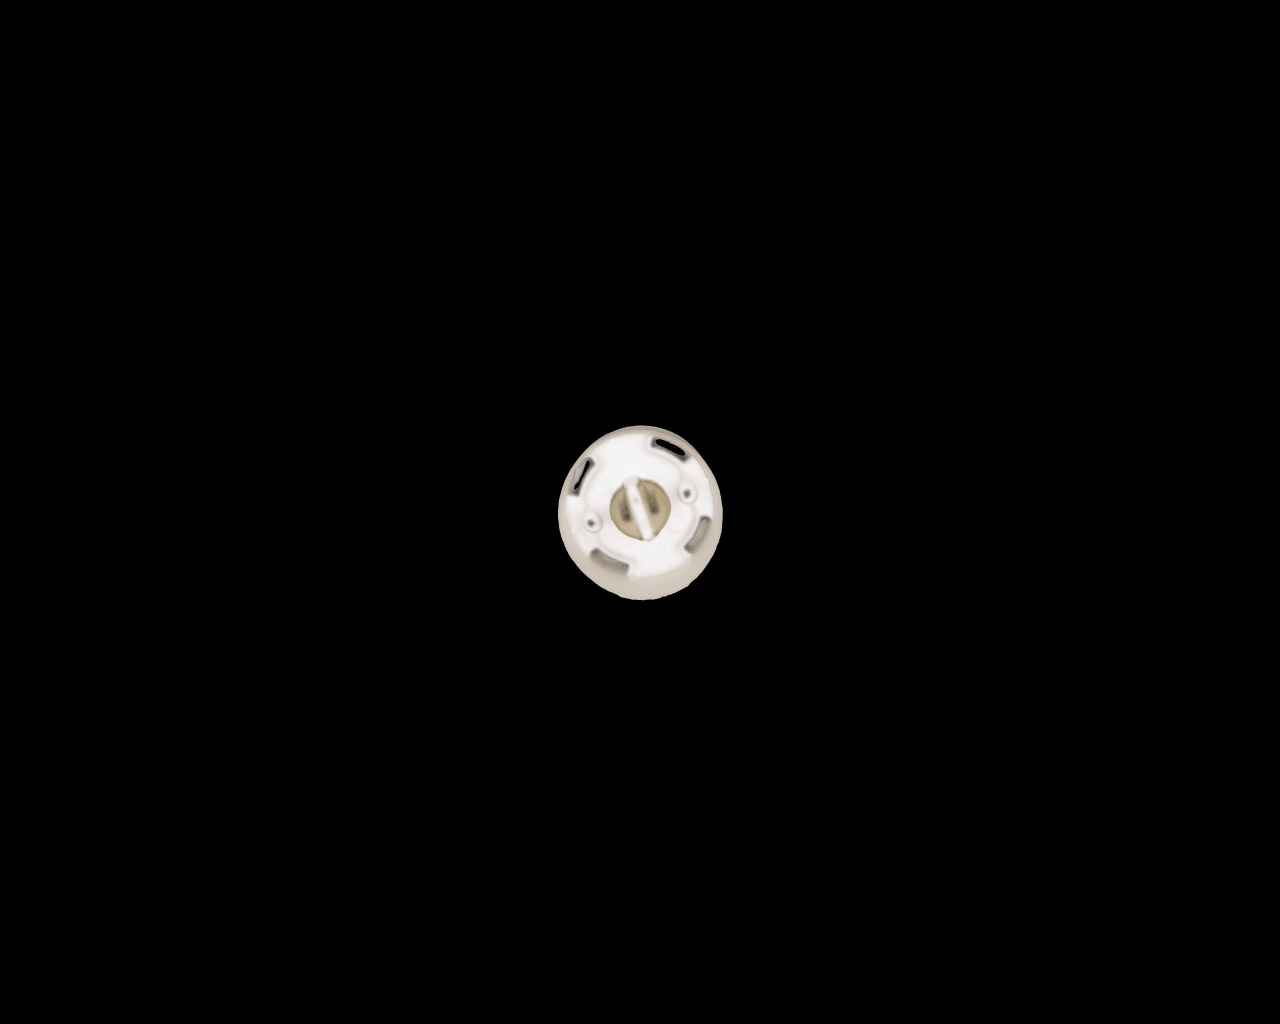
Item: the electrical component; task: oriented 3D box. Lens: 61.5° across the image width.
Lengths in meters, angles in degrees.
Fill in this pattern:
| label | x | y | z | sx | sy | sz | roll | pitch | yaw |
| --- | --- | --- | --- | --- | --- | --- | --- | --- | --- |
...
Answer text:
| label | x | y | z | sx | sy | sz | roll | pitch | yaw |
| --- | --- | --- | --- | --- | --- | --- | --- | --- | --- |
| electrical component | 0.001 | -0.003 | 0.650 | 0.099 | 0.099 | 0.064 | 0 | 16 | 0 |
